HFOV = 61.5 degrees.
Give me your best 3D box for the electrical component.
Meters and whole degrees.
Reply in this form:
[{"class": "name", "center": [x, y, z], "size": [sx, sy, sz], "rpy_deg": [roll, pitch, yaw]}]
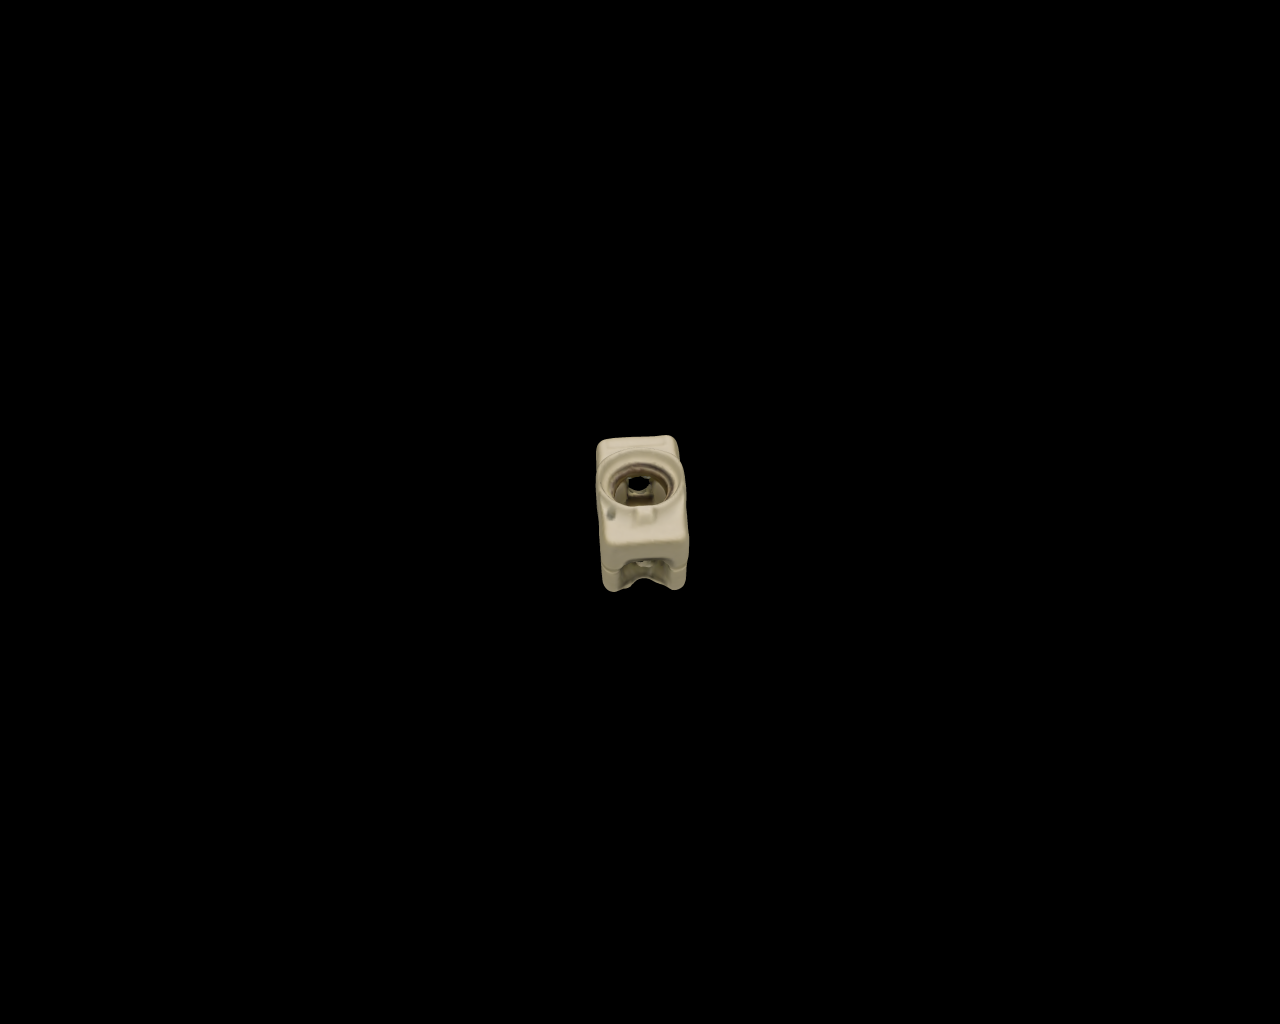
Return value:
[{"class": "electrical component", "center": [0.001, -0.003, 0.650], "size": [0.050, 0.090, 0.055], "rpy_deg": [-2, -43, -2]}]
